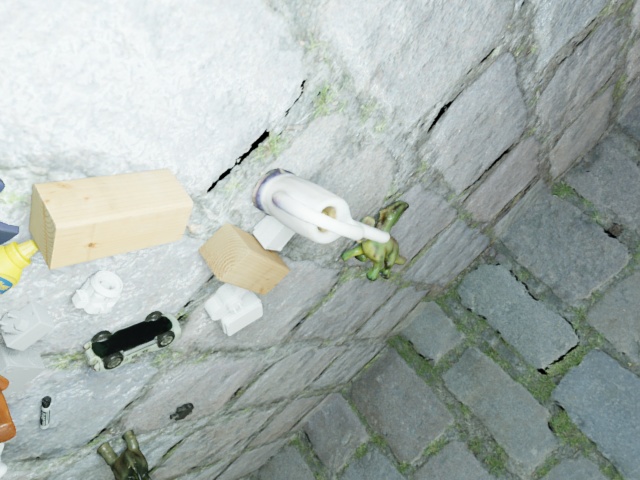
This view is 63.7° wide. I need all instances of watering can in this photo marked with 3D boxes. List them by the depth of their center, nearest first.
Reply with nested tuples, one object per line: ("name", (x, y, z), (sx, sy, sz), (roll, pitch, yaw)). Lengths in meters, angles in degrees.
("watering can", (0.003, -0.053, 1.060), (0.226, 0.103, 0.346), (30, 8, 28))

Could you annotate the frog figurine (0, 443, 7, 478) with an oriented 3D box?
("frog figurine", (-0.632, 0.370, 0.899), (0.139, 0.162, 0.120), (-32, -28, -19))

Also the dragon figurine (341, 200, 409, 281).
("dragon figurine", (0.211, -0.008, 1.580), (0.124, 0.239, 0.411), (40, 24, 27))
